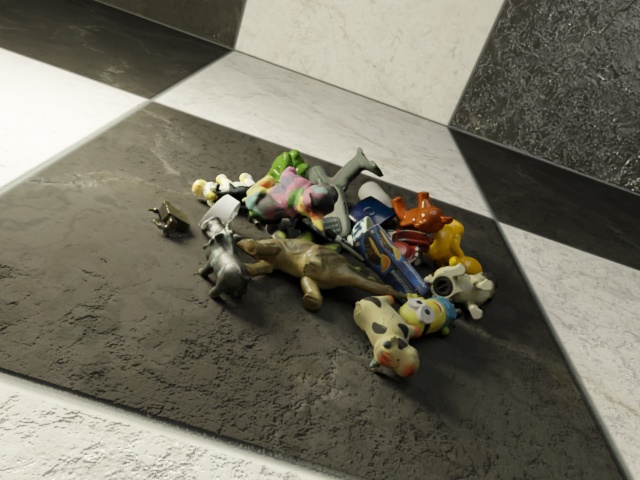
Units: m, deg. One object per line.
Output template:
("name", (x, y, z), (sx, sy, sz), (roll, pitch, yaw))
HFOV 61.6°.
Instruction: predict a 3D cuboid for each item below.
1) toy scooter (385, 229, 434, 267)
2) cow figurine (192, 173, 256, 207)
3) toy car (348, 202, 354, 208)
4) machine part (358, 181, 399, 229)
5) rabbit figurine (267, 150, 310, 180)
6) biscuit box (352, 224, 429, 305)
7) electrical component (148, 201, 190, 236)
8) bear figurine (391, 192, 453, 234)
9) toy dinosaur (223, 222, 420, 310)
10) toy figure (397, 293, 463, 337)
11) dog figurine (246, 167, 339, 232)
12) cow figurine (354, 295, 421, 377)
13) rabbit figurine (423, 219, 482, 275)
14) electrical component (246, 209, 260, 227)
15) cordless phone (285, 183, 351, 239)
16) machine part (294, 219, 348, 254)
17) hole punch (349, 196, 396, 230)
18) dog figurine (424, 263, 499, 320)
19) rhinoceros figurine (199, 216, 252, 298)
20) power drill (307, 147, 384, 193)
("toy scooter", (0.229, 0.024, 1.399), (0.135, 0.075, 0.184), (1, 30, 10))
("cow figurine", (-0.238, -0.119, 1.382), (0.167, 0.068, 0.098), (-8, 38, -29))
("toy car", (0.036, -0.138, 1.637), (0.089, 0.053, 0.202), (8, 28, -28))
("machine part", (0.184, -0.110, 1.657), (0.079, 0.079, 0.243), (7, 29, -26))
("rabbit figurine", (-0.088, -0.168, 1.525), (0.121, 0.159, 0.170), (26, 41, -12))
("biscuit box", (0.169, 0.061, 1.269), (0.203, 0.063, 0.059), (50, 33, 7))
("electrical component", (-0.342, -0.050, 1.217), (0.078, 0.045, 0.102), (35, 13, -46))
("bear figurine", (0.278, -0.076, 1.474), (0.120, 0.132, 0.196), (-13, -5, -4))
("toy dinosaur", (-0.006, 0.057, 1.183), (0.472, 0.105, 0.198), (25, 25, 6))
("toy figure", (0.240, 0.169, 1.176), (0.082, 0.089, 0.180), (26, 15, 40))
("dog figurine", (-0.062, -0.080, 1.225), (0.191, 0.108, 0.219), (-27, 29, -9))
("cow figurine", (0.131, 0.187, 1.059), (0.127, 0.085, 0.195), (8, 31, -36))
("rabbit figurine", (0.370, 0.047, 1.465), (0.173, 0.122, 0.162), (44, 33, 4))
("electrical component", (-0.157, -0.062, 1.389), (0.063, 0.021, 0.094), (6, 29, -27))
("cordless phone", (-0.019, -0.063, 1.374), (0.184, 0.146, 0.089), (-13, 3, -34))
("machine part", (-0.003, -0.004, 1.305), (0.139, 0.084, 0.039), (39, 62, -10))
("hole punch", (0.140, -0.059, 1.525), (0.142, 0.092, 0.116), (40, 36, 28))
("dog figurine", (0.362, 0.114, 1.367), (0.172, 0.121, 0.190), (31, 14, 14))
("rhinoceros figurine", (-0.198, 0.032, 1.089), (0.073, 0.112, 0.190), (1, 41, -31))
("power drill", (0.076, -0.150, 1.517), (0.086, 0.207, 0.232), (35, 17, -54))
